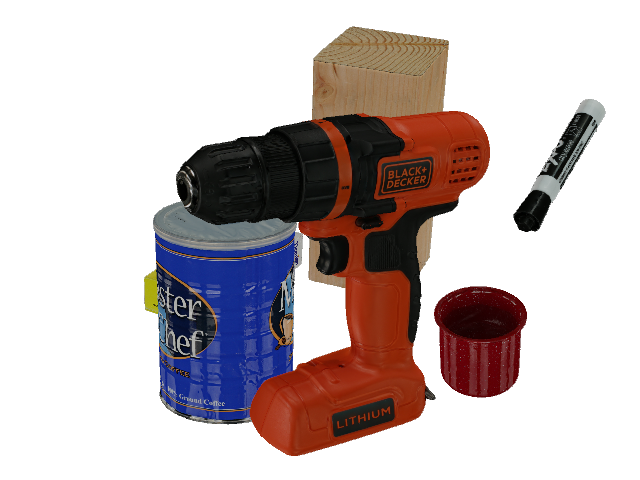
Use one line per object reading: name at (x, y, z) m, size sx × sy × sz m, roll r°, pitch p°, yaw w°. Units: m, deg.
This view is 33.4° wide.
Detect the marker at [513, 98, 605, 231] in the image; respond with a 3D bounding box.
marker at (0.163, -0.051, 0.727) m, size 0.020 × 0.121 × 0.020 m, roll 26°, pitch -31°, yaw 17°

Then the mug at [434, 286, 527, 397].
mug at (0.170, 0.100, 1.105) m, size 0.093 × 0.081 × 0.117 m, roll 16°, pitch 39°, yaw 29°

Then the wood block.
wood block at (0.047, -0.065, 0.909) m, size 0.091 × 0.206 × 0.090 m, roll 12°, pitch 32°, yaw 18°

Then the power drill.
power drill at (0.005, 0.023, 0.585) m, size 0.184 × 0.188 × 0.057 m, roll -10°, pitch 30°, yaw -30°

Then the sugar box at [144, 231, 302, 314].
sugar box at (-0.098, 0.031, 1.127) m, size 0.093 × 0.048 × 0.176 m, roll 15°, pitch 31°, yaw 22°

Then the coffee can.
coffee can at (-0.070, 0.049, 0.786) m, size 0.103 × 0.140 × 0.103 m, roll 1°, pitch 20°, yaw -1°
